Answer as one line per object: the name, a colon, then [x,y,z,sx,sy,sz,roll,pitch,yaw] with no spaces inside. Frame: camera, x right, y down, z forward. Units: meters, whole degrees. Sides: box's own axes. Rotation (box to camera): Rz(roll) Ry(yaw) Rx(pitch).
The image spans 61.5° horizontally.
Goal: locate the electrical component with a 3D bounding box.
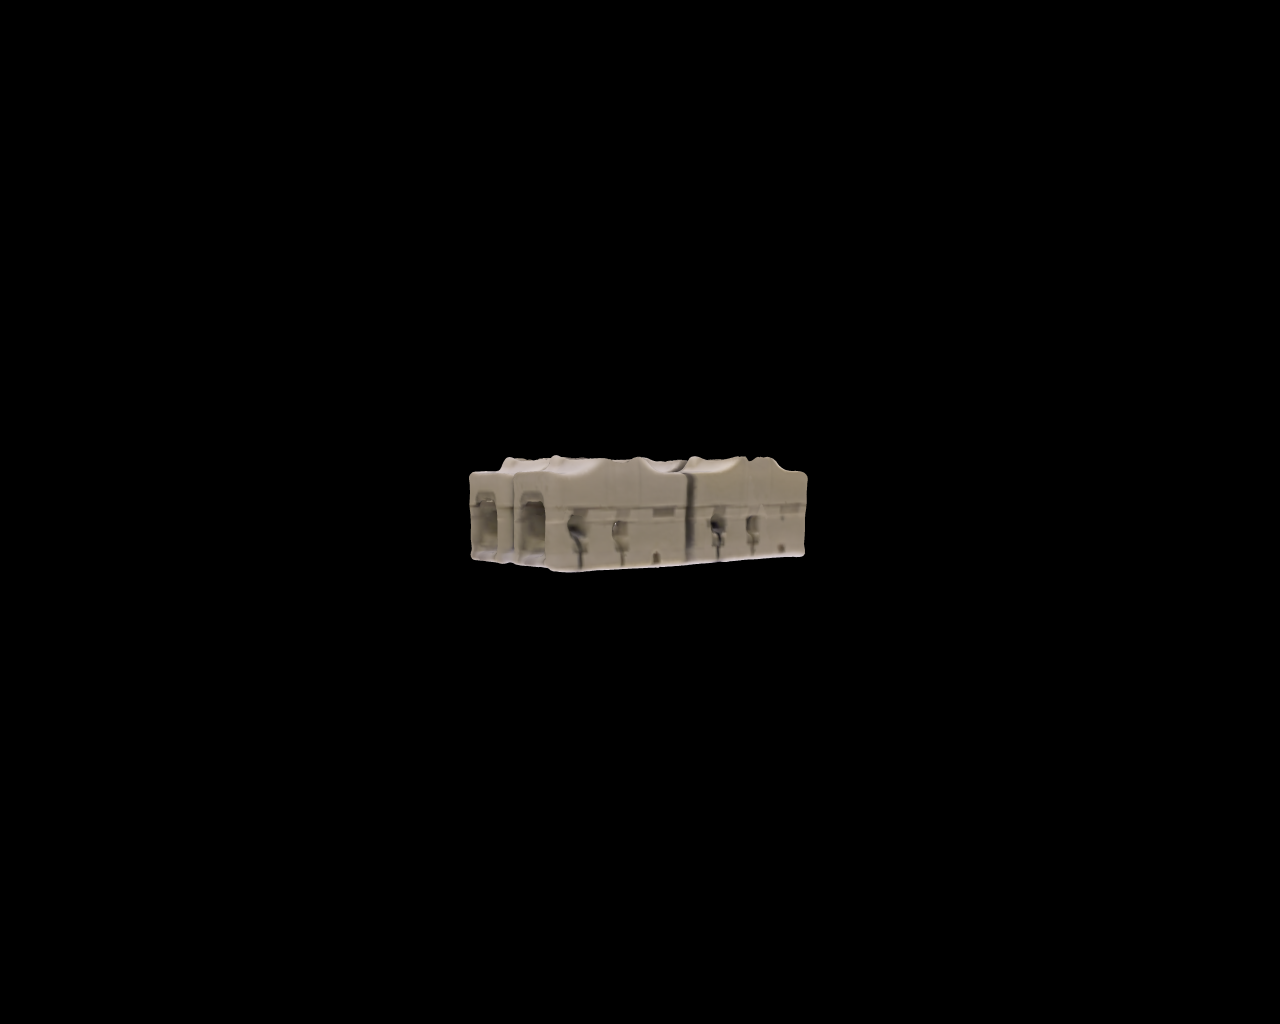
electrical component: [0.001,-0.003,0.650,0.186,0.060,0.105,-1,3,-34]
